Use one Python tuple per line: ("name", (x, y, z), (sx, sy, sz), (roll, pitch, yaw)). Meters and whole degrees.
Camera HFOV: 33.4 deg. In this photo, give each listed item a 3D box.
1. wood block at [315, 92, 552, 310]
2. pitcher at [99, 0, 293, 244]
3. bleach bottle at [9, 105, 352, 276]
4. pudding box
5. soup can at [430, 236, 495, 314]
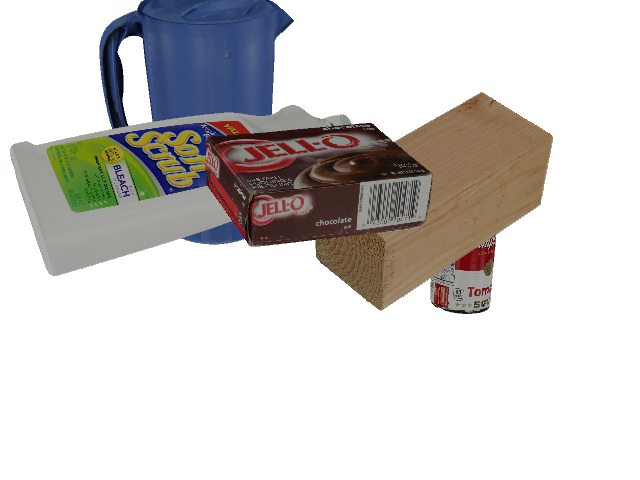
("wood block", (0.101, -0.039, 0.959), (0.205, 0.090, 0.091), (-31, 51, -28))
("pitcher", (-0.119, -0.122, 1.065), (0.149, 0.243, 0.144), (14, 30, 24))
("bleach bottle", (-0.096, -0.055, 0.806), (0.250, 0.103, 0.068), (-18, -31, -15))
("pudding box", (-0.003, -0.036, 0.632), (0.113, 0.039, 0.090), (-5, 28, -21))
("soup can", (0.158, 0.023, 1.180), (0.068, 0.102, 0.068), (2, 15, -1))
